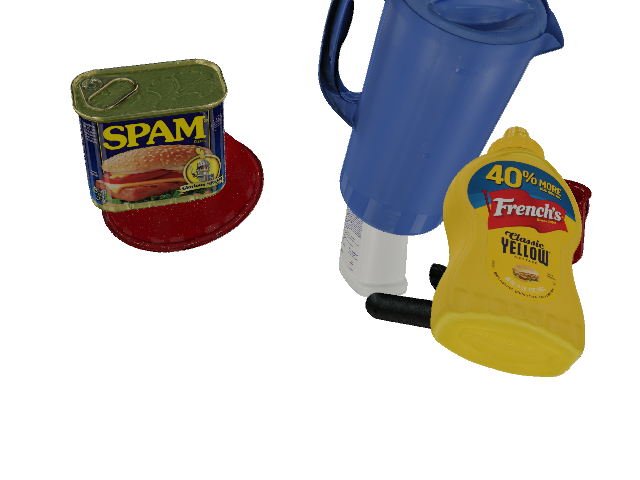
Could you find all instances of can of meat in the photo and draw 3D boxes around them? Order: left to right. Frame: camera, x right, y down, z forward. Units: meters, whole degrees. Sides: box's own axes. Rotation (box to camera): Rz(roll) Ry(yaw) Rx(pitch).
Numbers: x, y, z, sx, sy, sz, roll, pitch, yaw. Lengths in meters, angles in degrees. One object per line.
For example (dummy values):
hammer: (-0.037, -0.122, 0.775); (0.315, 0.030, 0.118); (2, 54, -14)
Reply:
can of meat: (-0.115, -0.071, 0.735); (0.102, 0.084, 0.057); (-8, 43, -12)

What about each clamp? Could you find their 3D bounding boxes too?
clamp: (0.142, 0.067, 1.009); (0.172, 0.039, 0.120); (21, 34, 26)

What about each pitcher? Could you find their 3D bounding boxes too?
pitcher: (0.084, -0.123, 0.920); (0.144, 0.149, 0.243); (-20, -33, -32)

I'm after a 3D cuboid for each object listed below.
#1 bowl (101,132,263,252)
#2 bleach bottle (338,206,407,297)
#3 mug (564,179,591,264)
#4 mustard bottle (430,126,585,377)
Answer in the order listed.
bowl: (-0.138, -0.065, 1.017); (0.162, 0.162, 0.055); (0, -42, 13)
bleach bottle: (0.070, -0.068, 1.226); (0.068, 0.251, 0.103); (-2, 23, -18)
mug: (0.275, -0.023, 1.252); (0.117, 0.081, 0.093); (-23, 30, -38)
mustard bottle: (0.130, -0.005, 0.725); (0.096, 0.191, 0.058); (16, -40, -6)
